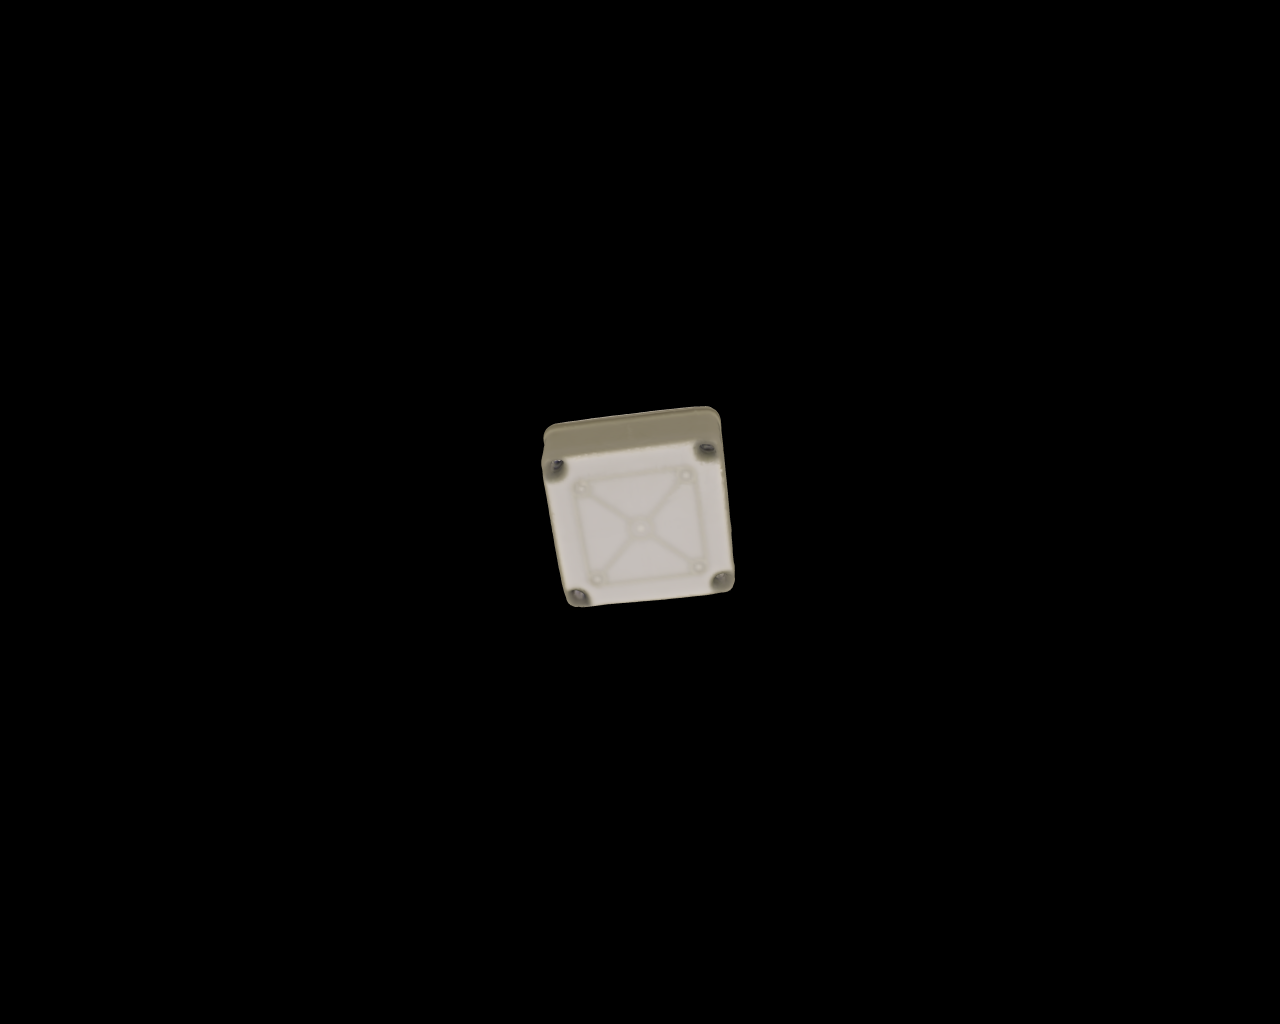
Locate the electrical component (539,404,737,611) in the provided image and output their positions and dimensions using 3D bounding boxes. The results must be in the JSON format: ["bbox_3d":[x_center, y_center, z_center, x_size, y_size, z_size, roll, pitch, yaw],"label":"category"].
[{"bbox_3d":[0.001,-0.003,0.650,0.109,0.108,0.056,-6,27,3],"label":"electrical component"}]
